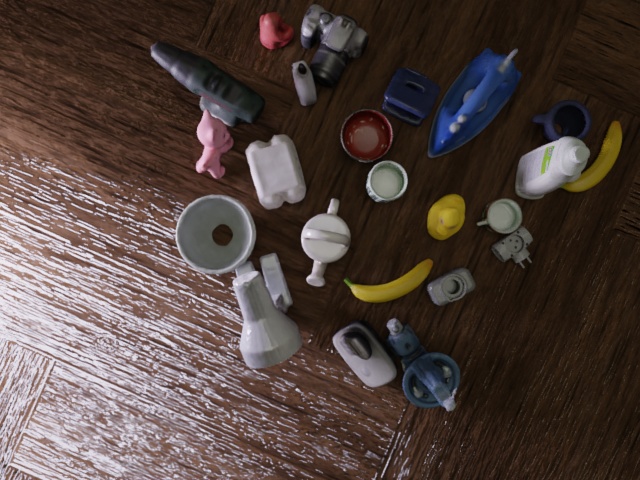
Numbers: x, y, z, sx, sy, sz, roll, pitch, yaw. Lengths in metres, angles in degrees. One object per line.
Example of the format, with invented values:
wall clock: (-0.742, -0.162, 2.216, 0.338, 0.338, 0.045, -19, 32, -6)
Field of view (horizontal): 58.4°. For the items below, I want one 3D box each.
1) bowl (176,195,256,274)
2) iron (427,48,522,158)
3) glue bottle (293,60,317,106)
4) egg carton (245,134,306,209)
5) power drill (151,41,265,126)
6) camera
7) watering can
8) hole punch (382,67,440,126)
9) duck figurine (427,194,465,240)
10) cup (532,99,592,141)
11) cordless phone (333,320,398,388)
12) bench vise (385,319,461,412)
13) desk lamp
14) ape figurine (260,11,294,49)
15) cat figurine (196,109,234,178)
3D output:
bowl: (-0.215, -0.011, 1.218, 0.167, 0.074, 0.167, 0, 89, 0)
iron: (0.317, -0.282, 1.187, 0.118, 0.141, 0.258, 37, 90, 1)
glue bottle: (-0.034, -0.331, 1.172, 0.037, 0.173, 0.078, -20, 89, 0)
egg carton: (-0.092, -0.146, 1.222, 0.107, 0.069, 0.150, -17, 89, 0)
power drill: (-0.214, -0.302, 1.154, 0.229, 0.208, 0.076, 28, 89, 1)
camera: (0.016, -0.406, 1.209, 0.143, 0.101, 0.137, 26, 89, 1)
watering can: (0.013, 0.005, 1.158, 0.101, 0.194, 0.173, -9, 89, 0)
hole punch: (0.192, -0.310, 1.213, 0.108, 0.091, 0.101, 25, 89, 1)
duck figurine: (0.273, -0.050, 1.212, 0.077, 0.086, 0.104, 30, 89, 1)
cup: (0.497, -0.242, 1.210, 0.117, 0.095, 0.092, 6, 89, 0)
cordless phone: (0.096, 0.239, 1.159, 0.094, 0.185, 0.147, -41, 89, 0)
bench vise: (0.197, 0.262, 1.142, 0.207, 0.219, 0.121, 38, 90, 1)
desk lamp: (-0.115, 0.137, 1.147, 0.118, 0.213, 0.203, -19, 89, 0)
ape figurine: (-0.098, -0.452, 1.214, 0.076, 0.092, 0.078, -42, 89, 0)
cat figurine: (-0.227, -0.201, 1.199, 0.067, 0.117, 0.128, 14, 89, 1)
